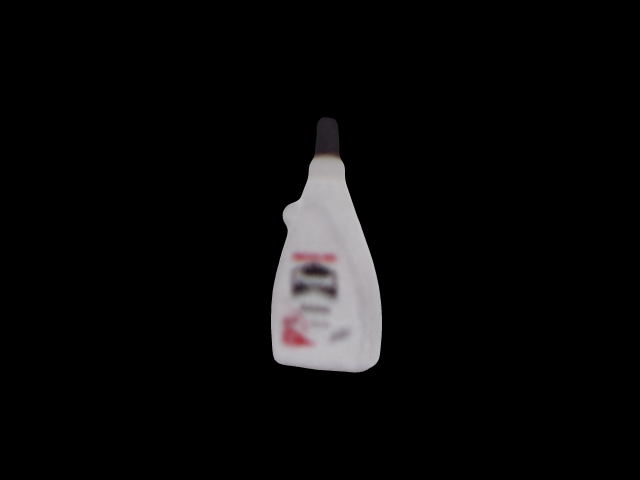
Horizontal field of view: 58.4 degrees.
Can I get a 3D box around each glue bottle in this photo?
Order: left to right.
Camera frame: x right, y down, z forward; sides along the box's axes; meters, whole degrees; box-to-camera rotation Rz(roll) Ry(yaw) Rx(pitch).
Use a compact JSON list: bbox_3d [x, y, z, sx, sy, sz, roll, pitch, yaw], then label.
[{"bbox_3d":[0.004,0.001,0.400,0.078,0.173,0.037,0,0,24],"label":"glue bottle"}]
